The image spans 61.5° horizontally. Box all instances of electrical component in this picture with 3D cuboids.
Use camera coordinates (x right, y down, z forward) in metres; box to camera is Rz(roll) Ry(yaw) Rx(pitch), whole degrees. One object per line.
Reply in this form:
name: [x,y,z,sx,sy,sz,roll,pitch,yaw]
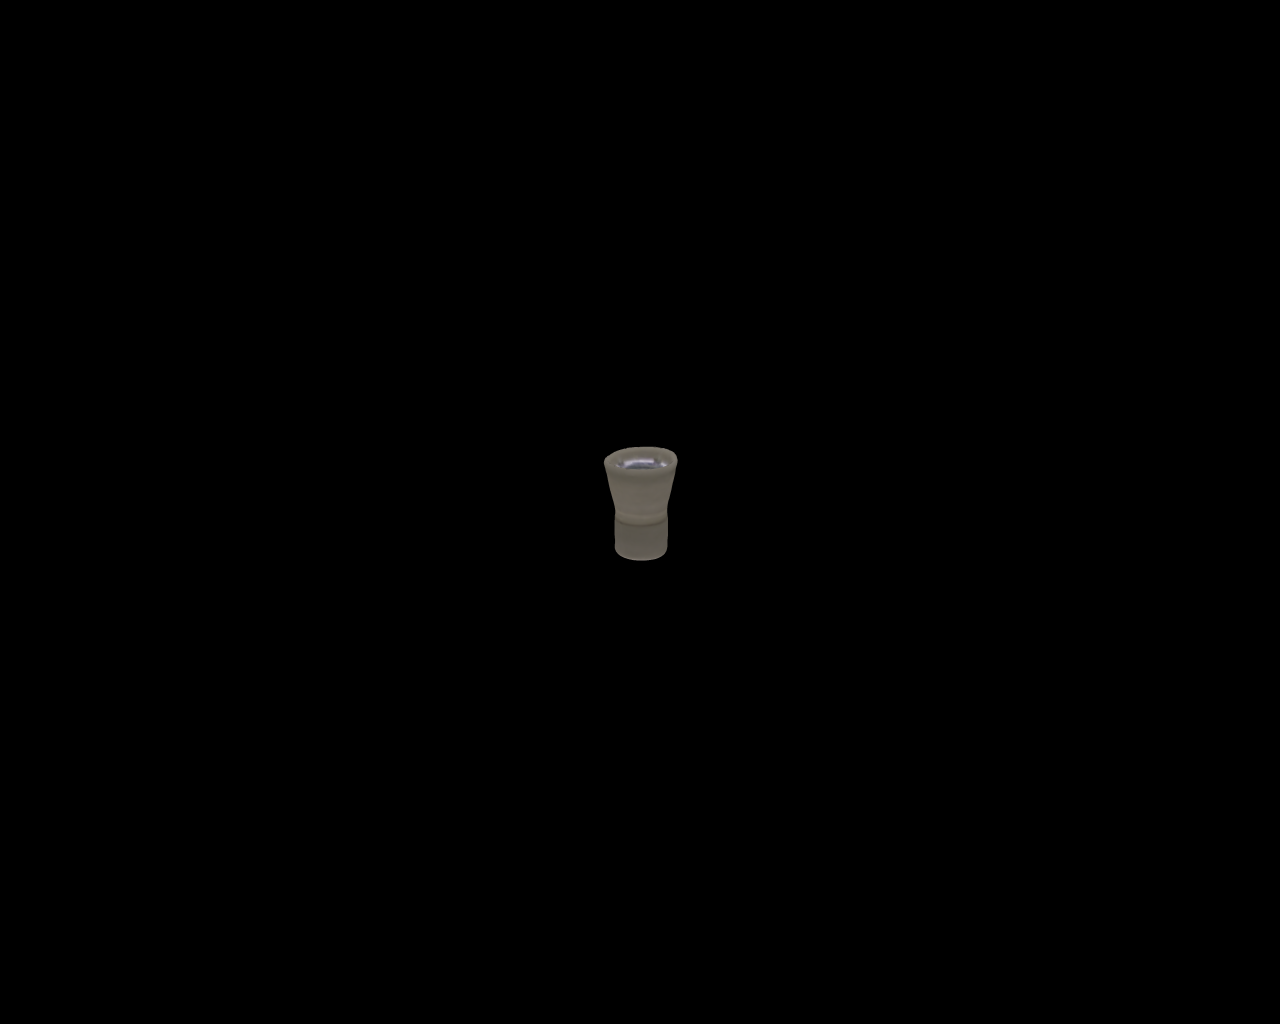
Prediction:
electrical component: [0.001,-0.003,0.650,0.044,0.065,0.044,0,22,0]
